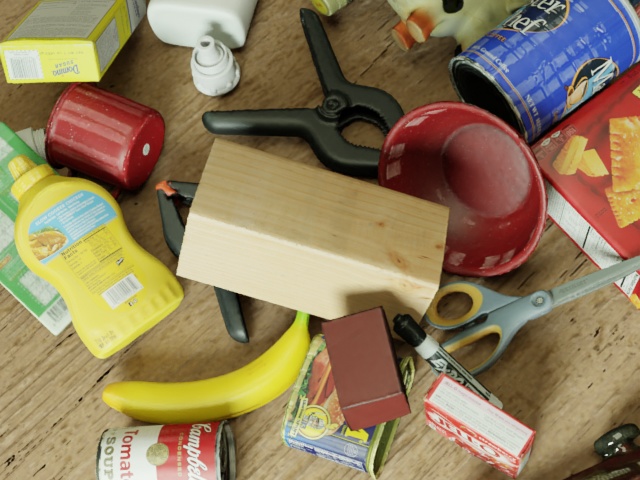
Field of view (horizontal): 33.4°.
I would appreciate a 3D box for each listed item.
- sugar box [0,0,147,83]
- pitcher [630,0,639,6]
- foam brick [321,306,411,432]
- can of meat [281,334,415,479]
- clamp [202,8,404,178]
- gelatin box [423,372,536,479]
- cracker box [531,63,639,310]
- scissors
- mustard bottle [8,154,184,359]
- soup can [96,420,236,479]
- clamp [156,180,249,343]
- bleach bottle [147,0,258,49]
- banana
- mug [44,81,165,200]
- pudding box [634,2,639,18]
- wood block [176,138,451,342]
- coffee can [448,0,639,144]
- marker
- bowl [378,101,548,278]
[{"bbox_3d":[-0.236,-0.207,1.041,0.093,0.048,0.176,1,30,8],"label":"sugar box"},{"bbox_3d":[0.285,-0.330,1.027,0.149,0.145,0.243,-27,67,8],"label":"pitcher"},{"bbox_3d":[0.036,0.101,0.837,0.051,0.053,0.078,-15,61,3],"label":"foam brick"},{"bbox_3d":[0.023,0.136,0.885,0.084,0.057,0.102,15,67,17],"label":"can of meat"},{"bbox_3d":[0.014,-0.130,1.020,0.210,0.036,0.164,27,71,17],"label":"clamp"},{"bbox_3d":[0.126,0.150,0.855,0.089,0.073,0.030,30,72,19],"label":"gelatin box"},{"bbox_3d":[0.302,-0.038,0.921,0.164,0.072,0.214,-36,67,-9],"label":"cracker box"},{"bbox_3d":[0.170,0.043,0.901,0.202,0.016,0.096,-38,55,9],"label":"scissors"},{"bbox_3d":[-0.212,0.003,0.944,0.096,0.058,0.191,-36,85,-20],"label":"mustard bottle"},{"bbox_3d":[-0.125,0.185,0.875,0.102,0.068,0.068,-4,65,6],"label":"soup can"},{"bbox_3d":[-0.077,-0.002,0.973,0.120,0.039,0.171,-36,73,-17],"label":"clamp"},{"bbox_3d":[-0.098,-0.318,1.111,0.102,0.068,0.250,7,64,9],"label":"bleach bottle"},{"bbox_3d":[-0.086,0.121,0.916,0.198,0.037,0.070,-23,68,-2],"label":"banana"},{"bbox_3d":[-0.203,-0.086,1.007,0.081,0.093,0.117,22,101,11],"label":"mug"},{"bbox_3d":[0.330,-0.174,0.958,0.039,0.113,0.090,-47,65,12],"label":"pudding box"},{"bbox_3d":[-0.006,0.000,0.894,0.206,0.091,0.090,16,51,-3],"label":"wood block"},{"bbox_3d":[0.200,-0.160,0.944,0.140,0.103,0.103,-37,66,-8],"label":"coffee can"},{"bbox_3d":[0.103,0.103,0.873,0.121,0.020,0.020,44,74,-15],"label":"marker"},{"bbox_3d":[0.132,-0.051,0.926,0.162,0.162,0.055,32,40,20],"label":"bowl"}]
